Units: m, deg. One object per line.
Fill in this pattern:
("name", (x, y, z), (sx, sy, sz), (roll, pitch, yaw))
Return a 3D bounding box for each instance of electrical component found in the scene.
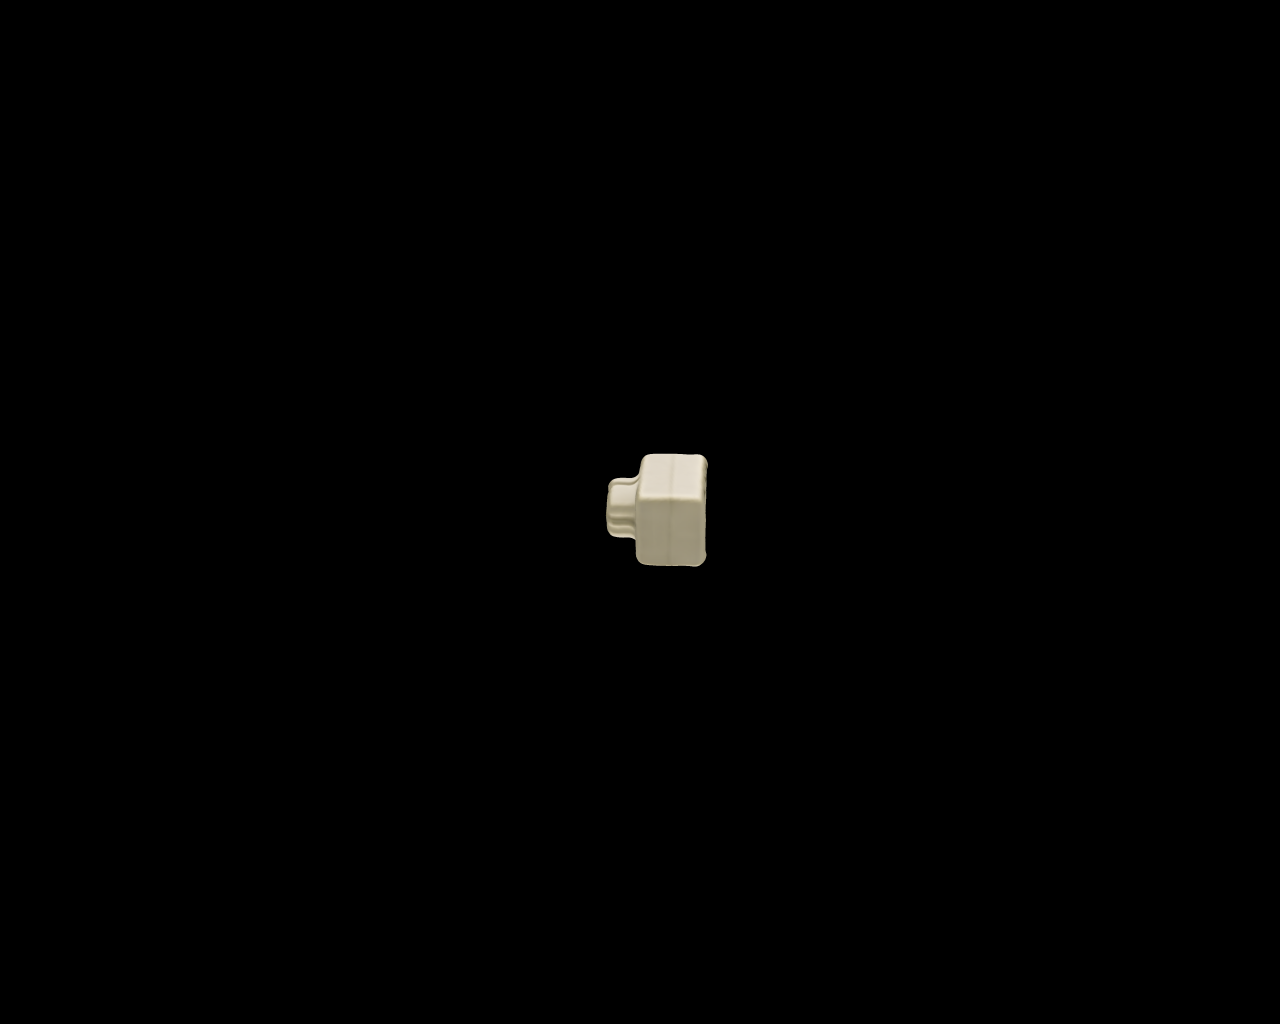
("electrical component", (0.001, -0.003, 0.650), (0.077, 0.047, 0.066), (2, 27, 3))
